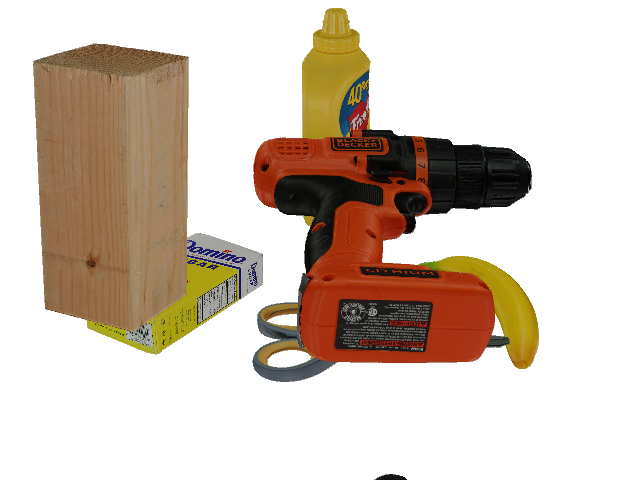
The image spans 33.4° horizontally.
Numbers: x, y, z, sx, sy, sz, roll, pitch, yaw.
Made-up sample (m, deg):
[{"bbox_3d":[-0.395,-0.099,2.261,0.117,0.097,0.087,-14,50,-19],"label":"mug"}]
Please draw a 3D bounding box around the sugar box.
[{"bbox_3d":[-0.146,0.049,1.092,0.093,0.048,0.175,17,33,28],"label":"sugar box"}]

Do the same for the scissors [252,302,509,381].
[{"bbox_3d":[0.035,0.086,0.823,0.202,0.016,0.096,10,37,24],"label":"scissors"}]

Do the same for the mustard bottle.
[{"bbox_3d":[0.015,-0.113,0.963,0.058,0.192,0.096,9,28,21],"label":"mustard bottle"}]

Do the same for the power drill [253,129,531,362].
[{"bbox_3d":[0.052,-0.004,0.647,0.184,0.057,0.187,-1,33,-3],"label":"power drill"}]

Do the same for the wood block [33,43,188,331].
[{"bbox_3d":[-0.166,-0.045,0.858,0.091,0.206,0.090,12,23,20],"label":"wood block"}]

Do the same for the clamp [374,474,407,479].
[{"bbox_3d":[-0.027,0.206,0.636,0.210,0.036,0.164,-5,28,2],"label":"clamp"}]

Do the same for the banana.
[{"bbox_3d":[0.180,0.065,1.114,0.069,0.037,0.198,-34,38,-7],"label":"banana"}]
